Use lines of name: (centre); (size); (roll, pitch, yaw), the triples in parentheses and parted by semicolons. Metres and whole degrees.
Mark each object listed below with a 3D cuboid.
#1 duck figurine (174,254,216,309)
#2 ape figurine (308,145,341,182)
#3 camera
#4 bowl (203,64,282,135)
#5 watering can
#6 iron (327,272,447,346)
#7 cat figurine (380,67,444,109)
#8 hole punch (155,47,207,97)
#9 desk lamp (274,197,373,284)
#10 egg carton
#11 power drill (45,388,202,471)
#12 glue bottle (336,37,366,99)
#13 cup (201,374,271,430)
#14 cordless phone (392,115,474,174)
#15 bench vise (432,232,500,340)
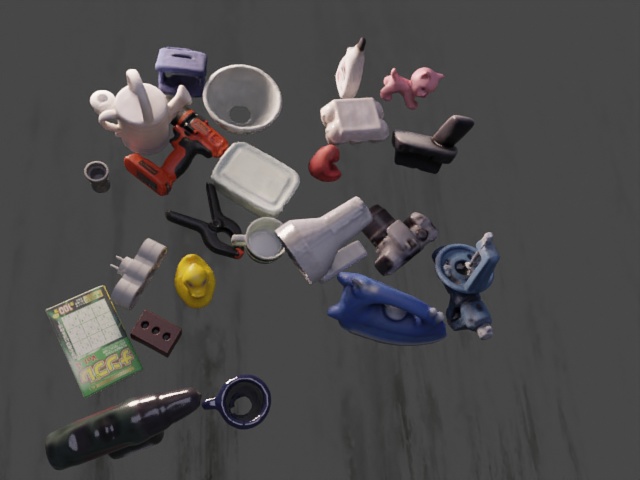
duck figurine: (-0.236, 0.071, 1.081); (0.078, 0.086, 0.104); (-9, 72, -16)
ape figurine: (0.017, -0.171, 1.230); (0.076, 0.092, 0.078); (1, 69, -12)
camera: (0.157, -0.019, 1.199); (0.143, 0.100, 0.137); (-37, 81, -23)
bowl: (-0.169, -0.291, 1.243); (0.167, 0.074, 0.167); (5, 68, -11)
watering can: (-0.343, -0.261, 1.125); (0.101, 0.194, 0.173); (45, 67, 7)
iron: (0.153, 0.134, 1.117); (0.258, 0.141, 0.119); (18, 66, -6)
cat figurine: (0.219, -0.370, 1.340); (0.128, 0.117, 0.067); (15, 67, -7)
hole punch: (-0.300, -0.375, 1.236); (0.109, 0.091, 0.101); (4, 68, -11)
desk lamp: (0.010, 0.004, 1.094); (0.203, 0.213, 0.118); (-32, 79, -22)
egg carton: (0.078, -0.266, 1.293); (0.150, 0.069, 0.107); (-8, 71, -16)
power drill: (-0.302, 0.296, 0.911); (0.230, 0.208, 0.075); (-18, 74, -19)
glue bottle: (0.075, -0.395, 1.286); (0.037, 0.173, 0.078); (-9, 71, -16)
cup: (-0.150, 0.291, 1.011); (0.118, 0.095, 0.091); (-2, 70, -14)
cordless phone: (0.245, -0.233, 1.257); (0.148, 0.185, 0.094); (8, 68, -10)
bench vise: (0.314, 0.081, 1.132); (0.122, 0.219, 0.207); (-29, 78, -21)
